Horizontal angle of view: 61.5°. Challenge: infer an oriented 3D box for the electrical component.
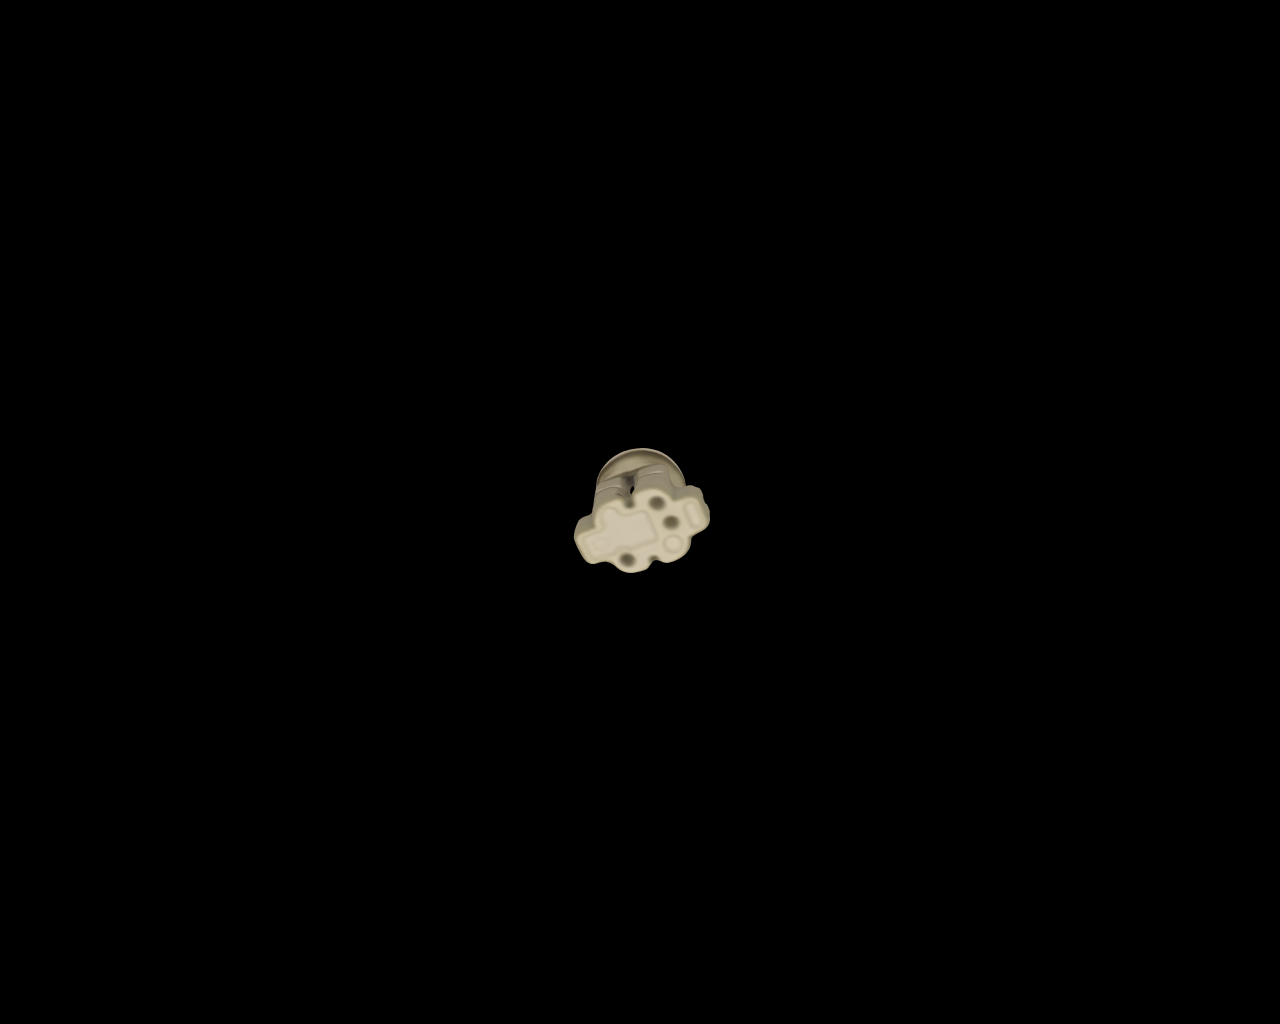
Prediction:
[{"bbox_3d":[0.001,-0.003,0.650,0.078,0.058,0.057,-18,29,10],"label":"electrical component"}]
